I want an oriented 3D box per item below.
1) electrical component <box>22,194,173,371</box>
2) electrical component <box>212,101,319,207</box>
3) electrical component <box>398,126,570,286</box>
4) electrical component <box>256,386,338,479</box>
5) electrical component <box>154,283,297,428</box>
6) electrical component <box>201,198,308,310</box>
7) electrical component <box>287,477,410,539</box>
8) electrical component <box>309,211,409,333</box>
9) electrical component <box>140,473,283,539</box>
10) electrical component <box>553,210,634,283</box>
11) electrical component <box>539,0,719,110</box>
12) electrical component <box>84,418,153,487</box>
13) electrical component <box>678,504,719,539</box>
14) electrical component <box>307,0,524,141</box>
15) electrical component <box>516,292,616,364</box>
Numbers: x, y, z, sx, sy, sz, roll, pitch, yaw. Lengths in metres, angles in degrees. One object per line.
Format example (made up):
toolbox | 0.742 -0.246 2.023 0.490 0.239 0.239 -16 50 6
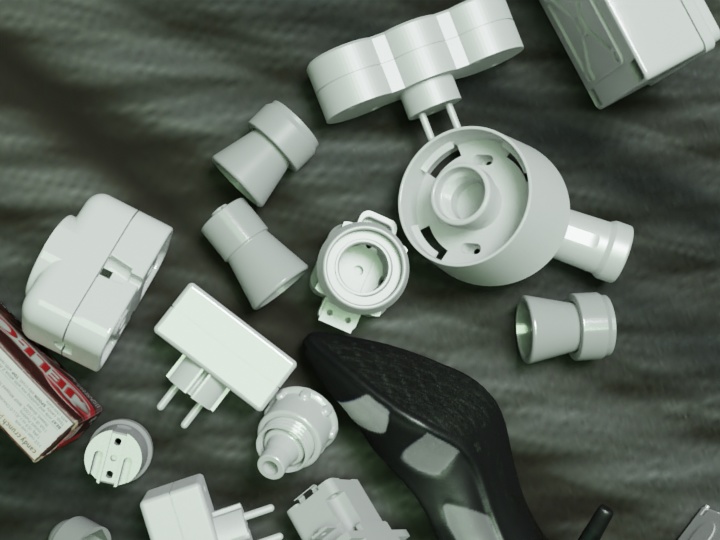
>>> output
electrical component | -0.163 0.005 0.655 0.059 0.053 0.095 27 61 -4
electrical component | -0.060 -0.075 0.687 0.045 0.045 0.055 45 83 -2
electrical component | 0.077 -0.042 0.688 0.099 0.064 0.099 -6 77 27
electrical component | -0.044 0.105 0.667 0.048 0.062 0.048 8 117 16
electrical component | -0.096 0.063 0.675 0.083 0.047 0.075 38 84 -3
electrical component | -0.070 -0.013 0.686 0.044 0.044 0.065 -38 87 -7
electrical component | -0.009 0.164 0.666 0.042 0.081 0.063 -41 63 13
electrical component | 0.000 0.000 0.684 0.058 0.057 0.078 24 85 -4
electrical component | -0.087 0.169 0.670 0.076 0.047 0.083 -17 89 -7
electrical component | 0.152 -0.017 0.710 0.046 0.040 0.040 19 85 1
electrical component | 0.164 -0.168 0.685 0.056 0.109 0.108 -28 90 -4
electrical component | -0.150 0.114 0.667 0.040 0.046 0.040 0 87 -6
electrical component | 0.253 0.209 0.697 0.096 0.062 0.061 40 84 -3
electrical component | 0.042 -0.121 0.697 0.138 0.052 0.073 -21 89 -7
electrical component | 0.134 0.037 0.702 0.055 0.045 0.045 -3 87 -7
